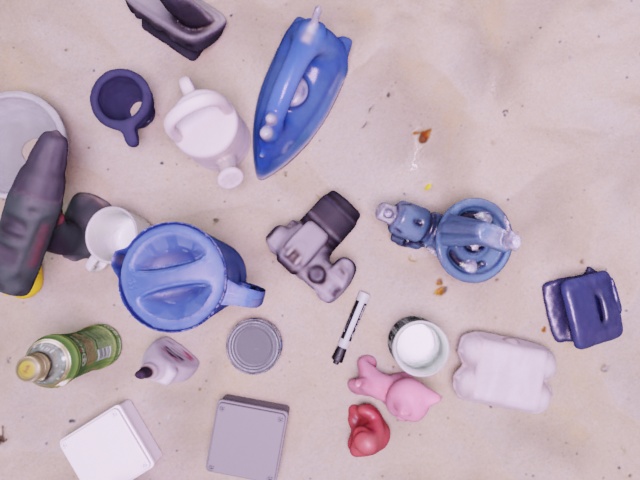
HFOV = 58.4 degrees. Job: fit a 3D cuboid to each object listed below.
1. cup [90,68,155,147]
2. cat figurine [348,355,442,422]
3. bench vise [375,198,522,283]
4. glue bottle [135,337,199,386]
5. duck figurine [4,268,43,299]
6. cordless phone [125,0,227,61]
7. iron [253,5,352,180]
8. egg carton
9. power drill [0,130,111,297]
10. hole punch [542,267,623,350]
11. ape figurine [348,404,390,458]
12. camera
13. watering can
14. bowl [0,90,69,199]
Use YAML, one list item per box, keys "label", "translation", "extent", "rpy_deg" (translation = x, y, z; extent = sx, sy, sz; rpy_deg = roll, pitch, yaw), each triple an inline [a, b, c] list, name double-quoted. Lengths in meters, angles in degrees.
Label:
- label: "cup"
  translation: [-0.289, -0.194, 0.885]
  extent: [0.091, 0.095, 0.118]
  rpy_deg: [-16, 87, 1]
- label: "cat figurine"
  translation: [0.107, 0.226, 0.843]
  extent: [0.127, 0.118, 0.067]
  rpy_deg: [20, 88, 3]
- label: "bench vise"
  translation: [0.182, 0.000, 0.800]
  extent: [0.207, 0.220, 0.121]
  rpy_deg: [0, 87, 2]
- label: "glue bottle"
  translation: [-0.229, 0.181, 0.828]
  extent: [0.078, 0.173, 0.037]
  rpy_deg: [33, 89, 3]
- label: "duck figurine"
  translation: [-0.488, 0.044, 0.885]
  extent: [0.077, 0.086, 0.104]
  rpy_deg: [-32, 87, 0]
- label: "cordless phone"
  translation: [-0.227, -0.357, 0.846]
  extent: [0.147, 0.185, 0.094]
  rpy_deg: [30, 89, 3]
- label: "iron"
  translation: [-0.045, -0.217, 0.856]
  extent: [0.118, 0.141, 0.258]
  rpy_deg: [23, 88, 3]
- label: "egg carton"
  translation: [0.277, 0.199, 0.863]
  extent: [0.150, 0.069, 0.107]
  rpy_deg: [10, 88, 2]
- label: "power drill"
  translation: [-0.381, -0.033, 0.824]
  extent: [0.075, 0.208, 0.230]
  rpy_deg: [22, 88, 3]
- label: "hole punch"
  translation: [0.399, 0.100, 0.853]
  extent: [0.101, 0.091, 0.109]
  rpy_deg: [-13, 87, 1]
- label: "ape figurine"
  translation: [0.069, 0.292, 0.854]
  extent: [0.076, 0.092, 0.078]
  rpy_deg: [34, 89, 3]
- label: "camera"
  translation: [0.008, 0.003, 0.864]
  extent: [0.143, 0.101, 0.137]
  rpy_deg: [42, 89, 3]
- label: "watering can"
  translation: [-0.160, -0.160, 0.830]
  extent: [0.173, 0.194, 0.101]
  rpy_deg: [42, 89, 3]
- label: "bowl"
  translation: [-0.464, -0.143, 0.898]
  extent: [0.167, 0.075, 0.167]
  rpy_deg: [0, 87, 2]
